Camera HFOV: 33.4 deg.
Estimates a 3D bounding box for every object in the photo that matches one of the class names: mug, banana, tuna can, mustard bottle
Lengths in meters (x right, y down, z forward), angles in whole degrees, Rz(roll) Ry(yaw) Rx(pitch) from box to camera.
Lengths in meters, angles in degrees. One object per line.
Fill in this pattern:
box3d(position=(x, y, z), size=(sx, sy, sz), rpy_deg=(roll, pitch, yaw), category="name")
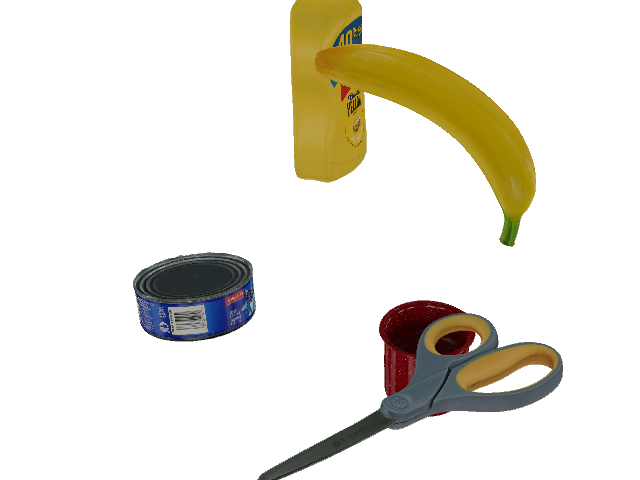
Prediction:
box3d(position=(0.112, 0.113, 1.060), size=(0.093, 0.081, 0.117), rpy_deg=(24, 41, 34), category="mug")
box3d(position=(0.087, -0.084, 0.754), size=(0.198, 0.070, 0.037), rpy_deg=(43, 8, -1), category="banana")
box3d(position=(-0.089, 0.040, 0.766), size=(0.086, 0.034, 0.086), rpy_deg=(-5, 21, 2), category="tuna can")
box3d(position=(0.007, -0.154, 0.930), size=(0.058, 0.192, 0.096), rpy_deg=(10, 31, 23), category="mustard bottle")

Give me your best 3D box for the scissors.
box3d(position=(0.044, 0.086, 0.623), size=(0.201, 0.016, 0.096), rpy_deg=(-12, 31, -17), category="scissors")
